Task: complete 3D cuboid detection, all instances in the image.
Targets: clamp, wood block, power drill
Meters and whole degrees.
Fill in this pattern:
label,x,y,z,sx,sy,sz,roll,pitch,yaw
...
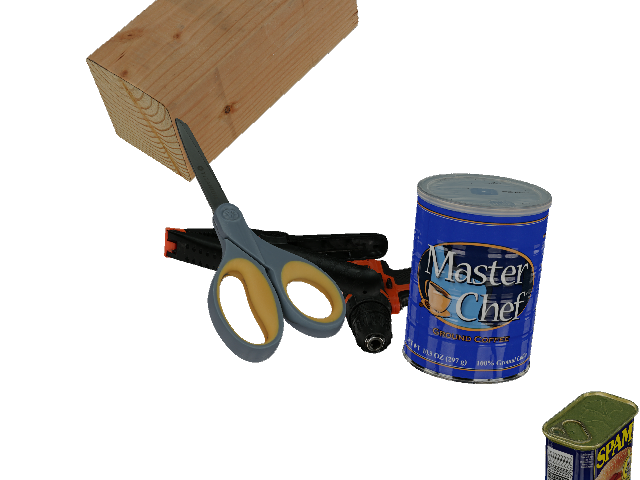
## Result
label,x,y,z,sx,sy,sz,roll,pitch,yaw
clamp,-0.038,0.014,0.958,0.210,0.036,0.164,4,12,-2
wood block,-0.071,-0.158,0.847,0.090,0.206,0.091,32,-25,26
power drill,0.118,0.063,1.195,0.187,0.057,0.184,-3,28,-3

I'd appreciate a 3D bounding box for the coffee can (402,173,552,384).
label,x,y,z,sx,sy,sz,roll,pitch,yaw
coffee can,0.121,0.027,0.836,0.103,0.140,0.103,3,17,-1

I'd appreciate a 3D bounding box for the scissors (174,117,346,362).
label,x,y,z,sx,sy,sz,roll,pitch,yaw
scissors,-0.040,-0.006,0.693,0.096,0.202,0.016,5,-43,-20

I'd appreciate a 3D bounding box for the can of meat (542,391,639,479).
label,x,y,z,sx,sy,sz,roll,pitch,yaw
can of meat,0.248,0.200,0.984,0.058,0.084,0.101,14,26,39
